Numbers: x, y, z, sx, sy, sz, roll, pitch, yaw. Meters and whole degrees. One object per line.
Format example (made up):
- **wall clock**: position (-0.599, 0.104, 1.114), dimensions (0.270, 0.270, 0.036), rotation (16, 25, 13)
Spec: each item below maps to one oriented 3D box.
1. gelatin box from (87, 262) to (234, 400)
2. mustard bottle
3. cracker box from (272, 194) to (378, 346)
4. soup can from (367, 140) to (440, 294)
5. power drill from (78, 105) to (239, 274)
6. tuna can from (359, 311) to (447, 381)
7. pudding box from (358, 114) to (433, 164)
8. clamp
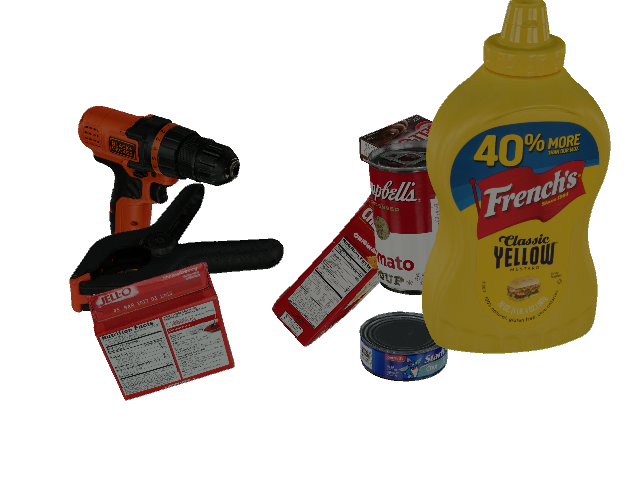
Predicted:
- **gelatin box**: position (-0.095, 0.056, 0.648), dimensions (0.073, 0.030, 0.089), rotation (-17, -35, -8)
- **mustard bottle**: position (0.105, -0.034, 0.572), dimensions (0.096, 0.192, 0.058), rotation (-4, 26, -4)
- **cracker box**: position (0.054, 0.013, 1.276), dimensions (0.214, 0.072, 0.164), rotation (-49, -8, 33)
- **soup can**: position (0.073, -0.018, 0.812), dimensions (0.068, 0.102, 0.068), rotation (-5, 22, 2)
- **power drill**: position (-0.163, -0.035, 1.088), dimensions (0.185, 0.188, 0.057), rotation (20, 32, 26)
- **tuna can**: position (0.081, 0.102, 1.033), dimensions (0.086, 0.034, 0.086), rotation (-1, 22, 0)
- **pudding box**: position (0.122, -0.126, 1.440), dimensions (0.113, 0.039, 0.090), rotation (-26, 39, -31)
- **clamp**: position (-0.129, 0.006, 0.860), dimensions (0.171, 0.039, 0.120), rotation (-17, 36, -29)
